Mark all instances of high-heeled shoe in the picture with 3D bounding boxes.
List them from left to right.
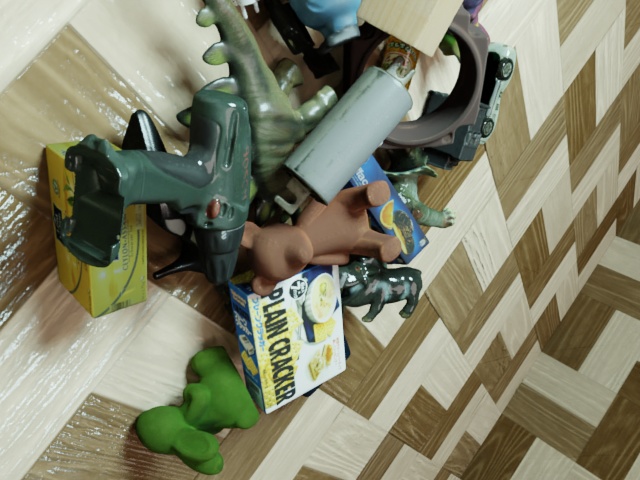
[{"bbox_3d":[-0.159,-0.053,0.673,0.145,0.086,0.248,-30,137,-40],"label":"high-heeled shoe"}]

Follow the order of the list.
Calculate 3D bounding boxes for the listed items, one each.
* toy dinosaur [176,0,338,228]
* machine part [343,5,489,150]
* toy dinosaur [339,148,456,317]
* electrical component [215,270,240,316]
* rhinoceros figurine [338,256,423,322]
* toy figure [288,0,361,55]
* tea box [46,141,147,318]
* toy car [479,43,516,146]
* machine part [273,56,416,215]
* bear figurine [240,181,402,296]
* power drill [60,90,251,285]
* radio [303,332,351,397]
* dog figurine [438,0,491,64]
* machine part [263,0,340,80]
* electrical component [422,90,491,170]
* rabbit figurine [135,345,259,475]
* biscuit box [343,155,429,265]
[{"bbox_3d":[-0.074,-0.140,0.687,0.198,0.105,0.470,-40,139,-24],"label":"toy dinosaur"},{"bbox_3d":[0.137,-0.240,0.796,0.202,0.087,0.200,-2,124,-3],"label":"machine part"},{"bbox_3d":[0.101,-0.012,0.973,0.192,0.131,0.404,27,100,-36],"label":"toy dinosaur"},{"bbox_3d":[-0.114,0.076,0.839,0.102,0.045,0.078,-19,155,-38],"label":"electrical component"},{"bbox_3d":[0.089,0.077,0.915,0.190,0.073,0.112,5,121,-20],"label":"rhinoceros figurine"},{"bbox_3d":[-0.001,-0.310,0.609,0.089,0.082,0.180,-34,110,-33],"label":"toy figure"},{"bbox_3d":[-0.241,-0.014,0.586,0.068,0.098,0.169,-19,125,-42],"label":"tea box"},{"bbox_3d":[0.329,-0.289,1.076,0.056,0.074,0.201,-9,120,-45],"label":"toy car"},{"bbox_3d":[0.035,-0.129,0.672,0.243,0.079,0.079,-50,142,-4],"label":"machine part"},{"bbox_3d":[-0.004,-0.002,0.724,0.196,0.132,0.120,-24,108,-38],"label":"bear figurine"},{"bbox_3d":[-0.146,-0.033,0.543,0.207,0.086,0.231,-15,124,-50],"label":"power drill"},{"bbox_3d":[-0.031,0.176,0.975,0.131,0.073,0.229,-43,138,-20],"label":"radio"},{"bbox_3d":[0.229,-0.369,0.833,0.219,0.192,0.108,45,65,-37],"label":"dog figurine"},{"bbox_3d":[-0.023,-0.256,0.691,0.039,0.084,0.138,-40,155,12],"label":"machine part"},{"bbox_3d":[0.238,-0.200,0.998,0.058,0.115,0.134,-3,114,-46],"label":"electrical component"},{"bbox_3d":[-0.187,0.275,0.816,0.170,0.159,0.121,-25,143,-17],"label":"rabbit figurine"},{"bbox_3d":[0.088,-0.055,0.848,0.063,0.059,0.202,-42,106,-21],"label":"biscuit box"}]
